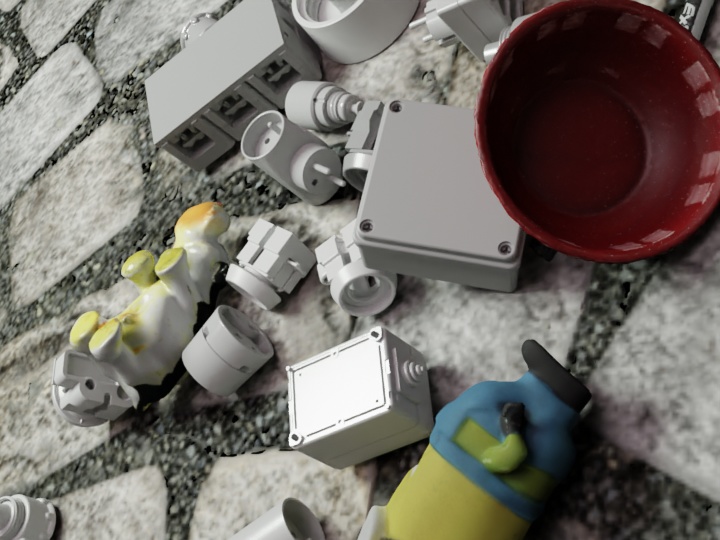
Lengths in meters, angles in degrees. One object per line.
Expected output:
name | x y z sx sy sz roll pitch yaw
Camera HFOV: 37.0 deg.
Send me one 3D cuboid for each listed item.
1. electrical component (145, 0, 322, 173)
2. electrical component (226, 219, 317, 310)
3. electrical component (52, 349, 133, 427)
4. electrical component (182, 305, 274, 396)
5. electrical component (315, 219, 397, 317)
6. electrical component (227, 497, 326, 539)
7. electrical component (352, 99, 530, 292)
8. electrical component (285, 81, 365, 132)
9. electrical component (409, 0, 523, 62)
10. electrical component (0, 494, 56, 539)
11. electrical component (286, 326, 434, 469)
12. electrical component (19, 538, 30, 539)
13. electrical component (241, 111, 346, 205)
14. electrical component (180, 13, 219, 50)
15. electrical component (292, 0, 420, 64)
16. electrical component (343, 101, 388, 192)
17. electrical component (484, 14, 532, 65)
electrical component | -0.112 -0.167 0.955 0.150 0.062 0.089 -34 48 20
electrical component | -0.071 -0.003 0.836 0.066 0.048 0.055 25 75 45
electrical component | -0.218 0.095 0.884 0.057 0.078 0.058 -37 45 43
electrical component | -0.101 0.062 0.816 0.047 0.055 0.055 -47 45 13
electrical component | 0.000 0.000 0.775 0.066 0.048 0.055 -36 39 18
electrical component | -0.067 0.191 0.717 0.081 0.043 0.043 -37 47 17
electrical component | 0.061 -0.050 0.716 0.109 0.056 0.108 10 69 11
electrical component | -0.026 -0.133 0.879 0.078 0.040 0.040 12 73 43
electrical component | 0.075 -0.192 0.811 0.077 0.066 0.047 -17 56 32
electrical component | -0.284 0.204 0.877 0.048 0.062 0.048 -18 57 29
electrical component | 0.007 0.084 0.706 0.096 0.061 0.061 -25 51 27
electrical component | -0.248 0.253 0.815 0.047 0.066 0.076 -27 50 25
electrical component | -0.041 -0.082 0.834 0.079 0.077 0.044 28 85 46
electrical component | -0.136 -0.213 1.017 0.062 0.048 0.048 36 90 39
electrical component | -0.009 -0.237 0.911 0.108 0.060 0.108 -20 54 30
electrical component | 0.022 -0.087 0.800 0.078 0.058 0.057 9 69 42
electrical component | 0.119 -0.160 0.771 0.062 0.043 0.043 -7 61 38
